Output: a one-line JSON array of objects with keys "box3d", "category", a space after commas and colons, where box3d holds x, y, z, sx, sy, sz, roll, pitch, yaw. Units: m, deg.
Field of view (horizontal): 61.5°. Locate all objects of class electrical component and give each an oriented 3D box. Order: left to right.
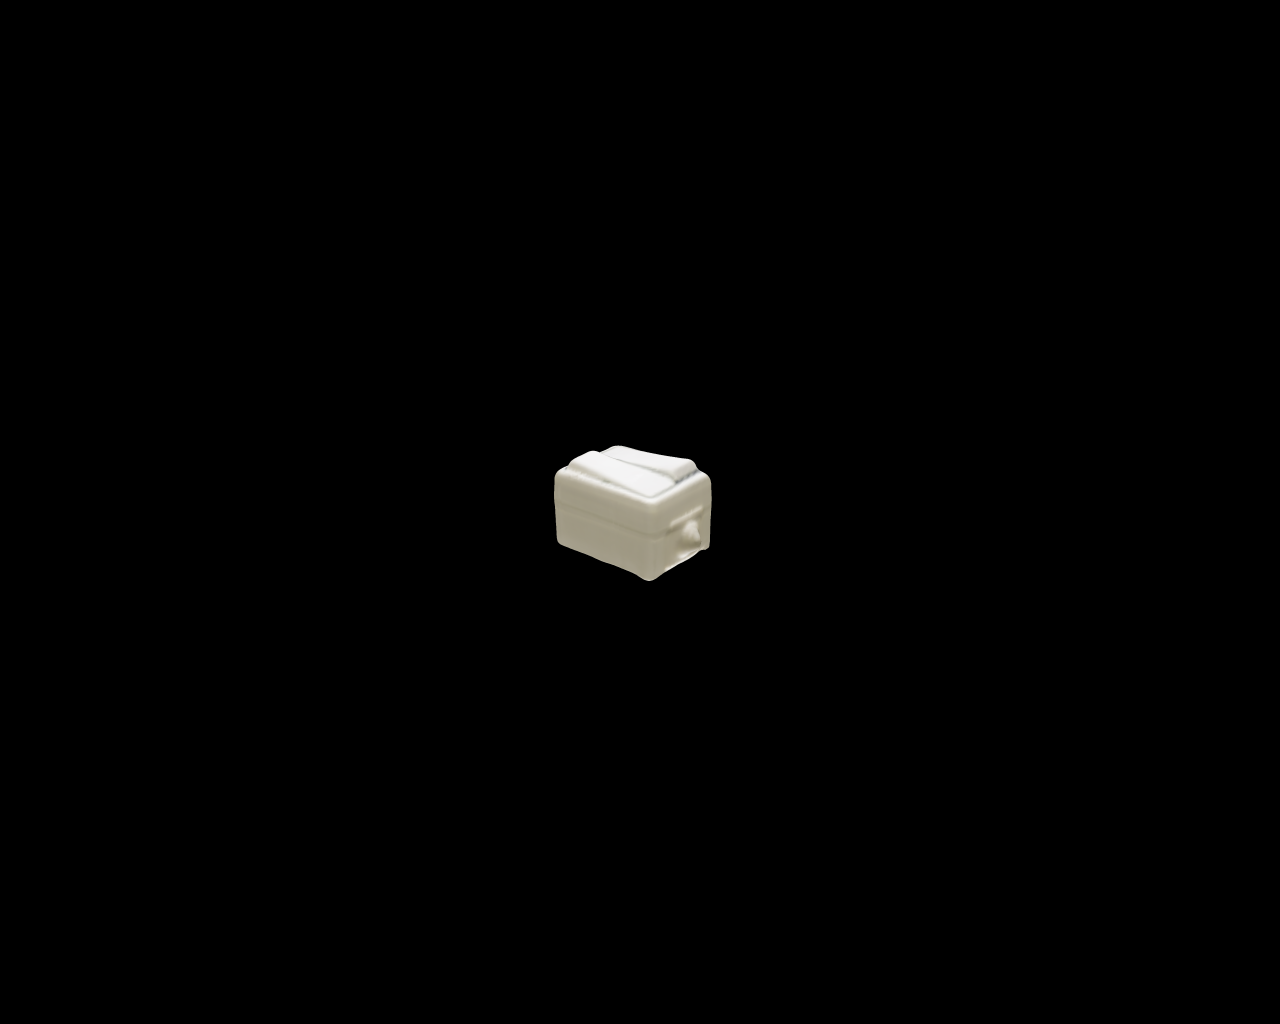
[{"box3d": [0.001, -0.003, 0.650, 0.096, 0.061, 0.062, 20, 32, 36], "category": "electrical component"}]
